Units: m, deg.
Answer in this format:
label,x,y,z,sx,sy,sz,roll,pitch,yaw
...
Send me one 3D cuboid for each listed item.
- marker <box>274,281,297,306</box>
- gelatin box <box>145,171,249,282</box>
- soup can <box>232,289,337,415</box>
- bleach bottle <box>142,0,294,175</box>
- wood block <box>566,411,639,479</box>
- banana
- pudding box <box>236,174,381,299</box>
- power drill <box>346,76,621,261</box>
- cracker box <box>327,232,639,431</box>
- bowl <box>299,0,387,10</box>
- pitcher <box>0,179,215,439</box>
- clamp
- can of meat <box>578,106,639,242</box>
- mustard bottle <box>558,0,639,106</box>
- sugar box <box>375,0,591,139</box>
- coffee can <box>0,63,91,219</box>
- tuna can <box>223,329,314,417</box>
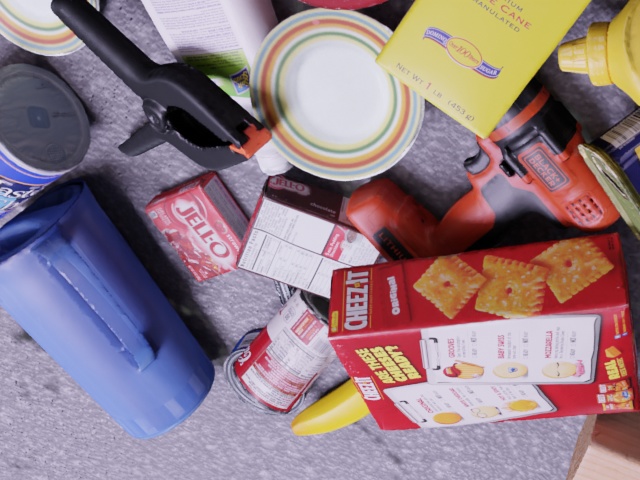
label,x,y,z,sx,sy,sz,roll,pitch,yaw
marker,-0.032,0.040,0.969,0.020,0.020,0.121,1,125,26
gelatin box,-0.103,-0.011,0.958,0.073,0.030,0.089,-19,115,36
soup can,-0.022,0.097,0.951,0.068,0.068,0.102,39,107,-5
bleach bottle,-0.080,-0.160,0.811,0.103,0.068,0.251,3,129,34
wood block,0.313,0.203,0.870,0.206,0.090,0.090,21,131,12
banana,0.039,0.128,0.979,0.069,0.037,0.198,17,135,-15
pudding box,-0.006,0.001,0.898,0.113,0.039,0.090,21,134,-5
power drill,0.107,-0.050,0.802,0.184,0.057,0.188,48,132,-8
cracker box,0.131,0.076,0.821,0.214,0.072,0.164,-7,144,16
bowl,0.014,-0.200,0.690,0.162,0.055,0.162,3,151,2
pitcher,-0.203,0.074,1.005,0.145,0.149,0.242,-24,115,25
clamp,-0.123,-0.113,0.829,0.210,0.036,0.164,21,147,42
can of meat,0.238,-0.047,0.715,0.084,0.057,0.102,-37,107,5
mustard bottle,0.243,-0.121,0.656,0.192,0.058,0.096,-1,83,25
sugar box,0.122,-0.162,0.681,0.093,0.048,0.176,34,116,-1
coffee can,-0.286,-0.080,0.950,0.141,0.102,0.102,-27,110,39
tuna can,-0.049,0.129,1.036,0.086,0.033,0.086,14,130,17
